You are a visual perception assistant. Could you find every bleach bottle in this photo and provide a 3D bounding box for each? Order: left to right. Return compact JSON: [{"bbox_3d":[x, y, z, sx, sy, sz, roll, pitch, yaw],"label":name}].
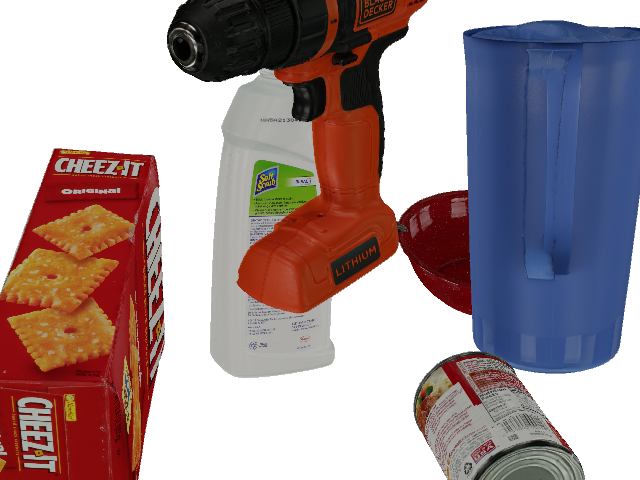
[{"bbox_3d":[-0.031,-0.022,0.825,0.102,0.251,0.068,-6,21,-28],"label":"bleach bottle"}]

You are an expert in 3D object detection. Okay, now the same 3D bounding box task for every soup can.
[{"bbox_3d":[0.099,0.116,0.603,0.068,0.068,0.102,0,22,-12],"label":"soup can"}]

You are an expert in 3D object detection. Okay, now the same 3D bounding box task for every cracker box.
[{"bbox_3d":[-0.132,0.070,0.606,0.072,0.164,0.213,3,34,-3],"label":"cracker box"}]

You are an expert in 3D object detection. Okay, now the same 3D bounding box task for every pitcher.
[{"bbox_3d":[0.163,-0.031,0.755,0.149,0.243,0.145,-10,18,-28],"label":"pitcher"}]

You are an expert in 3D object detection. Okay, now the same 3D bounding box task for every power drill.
[{"bbox_3d":[-0.007,-0.059,0.565,0.057,0.188,0.184,24,36,32],"label":"power drill"}]

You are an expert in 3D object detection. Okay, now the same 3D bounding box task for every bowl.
[{"bbox_3d":[0.144,0.019,0.932,0.162,0.055,0.162,2,33,-2],"label":"bowl"}]
